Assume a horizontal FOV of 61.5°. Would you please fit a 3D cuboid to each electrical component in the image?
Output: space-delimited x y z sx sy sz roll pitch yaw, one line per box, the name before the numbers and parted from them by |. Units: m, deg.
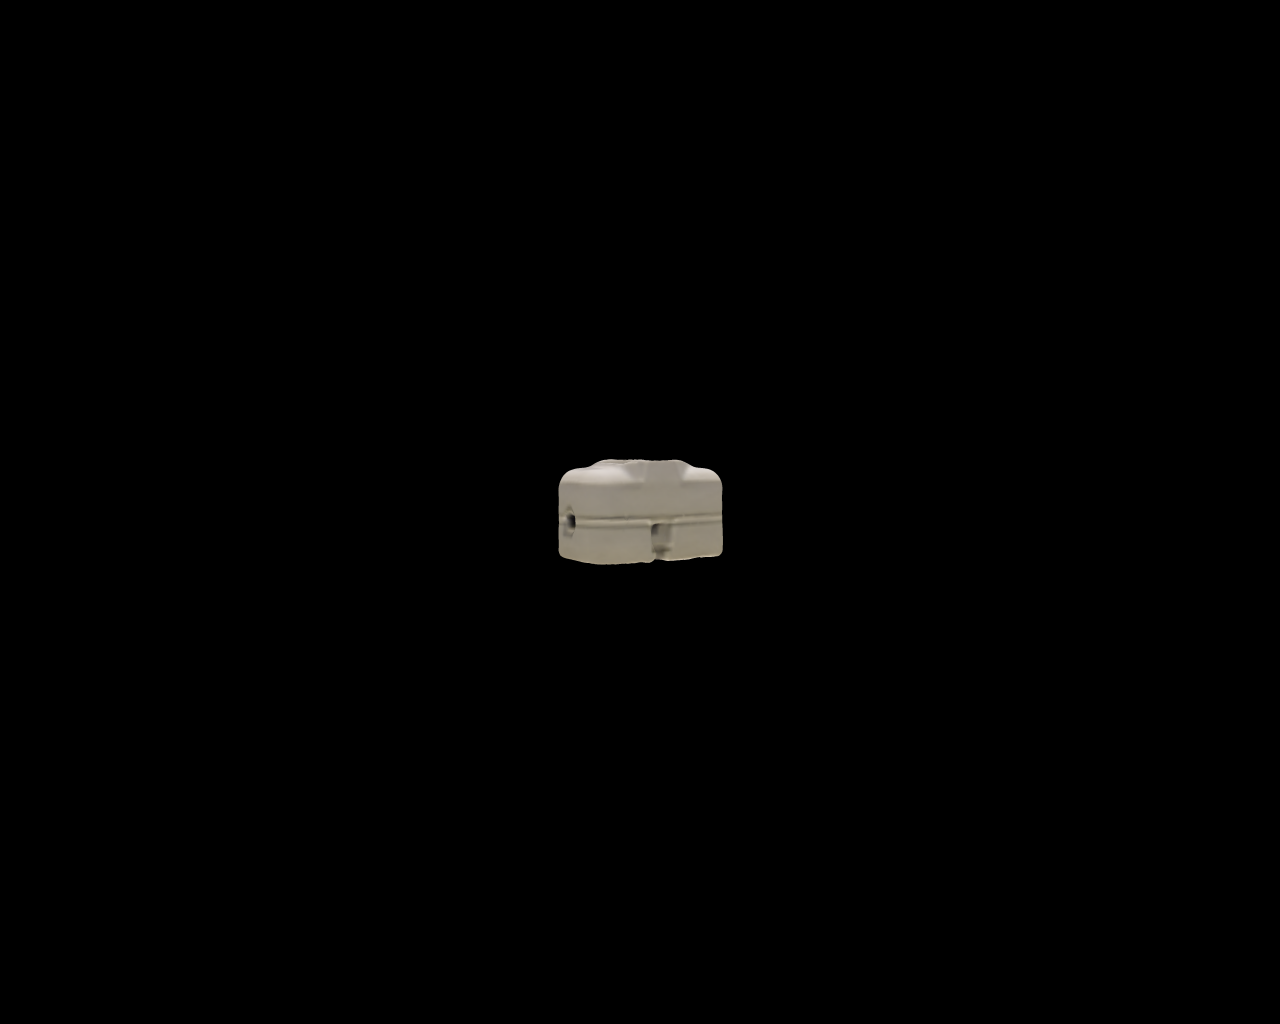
electrical component | 0.001 -0.003 0.650 0.095 0.059 0.053 -2 4 -27
